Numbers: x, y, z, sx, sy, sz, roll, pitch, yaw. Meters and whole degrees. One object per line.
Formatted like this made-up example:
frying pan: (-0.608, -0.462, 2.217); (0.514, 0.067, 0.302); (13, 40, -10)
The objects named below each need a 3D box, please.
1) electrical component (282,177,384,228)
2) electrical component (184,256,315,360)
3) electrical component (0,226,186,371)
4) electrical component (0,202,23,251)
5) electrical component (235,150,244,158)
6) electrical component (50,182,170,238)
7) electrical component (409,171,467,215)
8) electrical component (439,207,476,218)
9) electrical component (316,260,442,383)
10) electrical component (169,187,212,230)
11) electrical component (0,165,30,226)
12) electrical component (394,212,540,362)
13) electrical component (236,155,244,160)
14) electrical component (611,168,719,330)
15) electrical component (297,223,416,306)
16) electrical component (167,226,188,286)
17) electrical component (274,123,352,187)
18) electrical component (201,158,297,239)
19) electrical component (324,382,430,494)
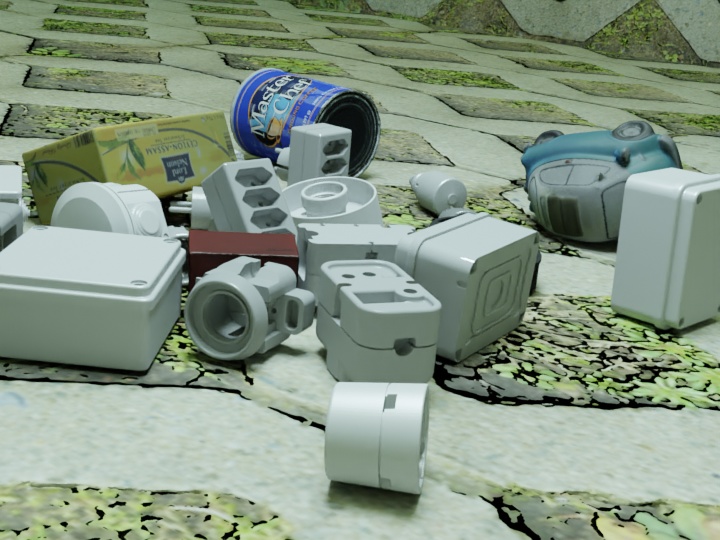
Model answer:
electrical component: (-0.027, -0.041, 0.933); (0.099, 0.064, 0.099); (-5, 27, 3)
electrical component: (-0.077, 0.025, 0.692); (0.078, 0.058, 0.057); (12, 17, 20)
electrical component: (-0.176, 0.016, 0.692); (0.109, 0.056, 0.108); (6, 18, 1)
electrical component: (-0.298, -0.024, 0.788); (0.089, 0.050, 0.055); (5, 19, 0)
electrical component: (-0.149, -0.113, 1.122); (0.046, 0.040, 0.040); (18, 21, 17)
electrical component: (-0.181, -0.024, 0.779); (0.080, 0.080, 0.051); (16, 16, 30)
electrical component: (0.074, -0.080, 1.081); (0.040, 0.040, 0.078); (-5, 21, -28)
electrical component: (0.089, -0.037, 0.957); (0.040, 0.040, 0.046); (3, 12, -7)
electrical component: (0.009, 0.036, 0.678); (0.054, 0.059, 0.095); (-2, 19, -21)
electrical component: (-0.126, -0.052, 0.934); (0.079, 0.044, 0.077); (3, 18, -8)
electrical component: (-0.319, -0.051, 0.868); (0.100, 0.048, 0.099); (-1, 19, -17)
electrical component: (0.072, 0.009, 0.751); (0.057, 0.078, 0.113); (20, 23, 29)
electrical component: (-0.124, -0.093, 1.064); (0.078, 0.040, 0.040); (16, 21, 30)
electrical component: (0.242, -0.017, 0.822); (0.078, 0.113, 0.057); (-12, 22, -43)
electrical component: (0.000, 0.000, 0.791); (0.089, 0.055, 0.050); (0, 19, -16)
electrical component: (-0.138, -0.013, 0.820); (0.040, 0.040, 0.046); (0, 14, -16)
electrical component: (-0.054, -0.098, 1.031); (0.076, 0.083, 0.047); (19, 22, 35)
electrical component: (-0.096, -0.034, 0.856); (0.047, 0.083, 0.076); (-12, -13, -43)
electrical component: (0.009, 0.083, 0.546); (0.047, 0.055, 0.055); (4, 18, 8)
